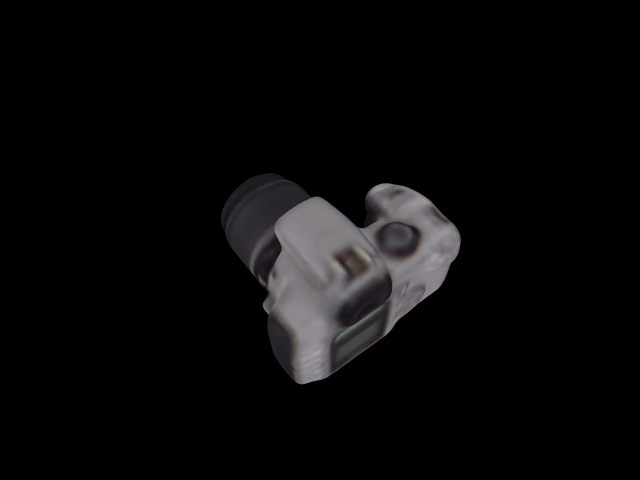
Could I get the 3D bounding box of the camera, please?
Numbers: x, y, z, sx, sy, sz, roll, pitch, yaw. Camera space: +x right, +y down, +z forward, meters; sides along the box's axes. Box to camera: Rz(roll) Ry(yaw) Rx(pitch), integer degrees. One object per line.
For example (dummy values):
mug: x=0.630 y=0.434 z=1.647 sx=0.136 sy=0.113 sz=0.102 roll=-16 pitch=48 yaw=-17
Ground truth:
camera: x=0.004 y=0.001 z=0.400 sx=0.143 sy=0.101 sz=0.136 roll=-33 pitch=62 yaw=-20
